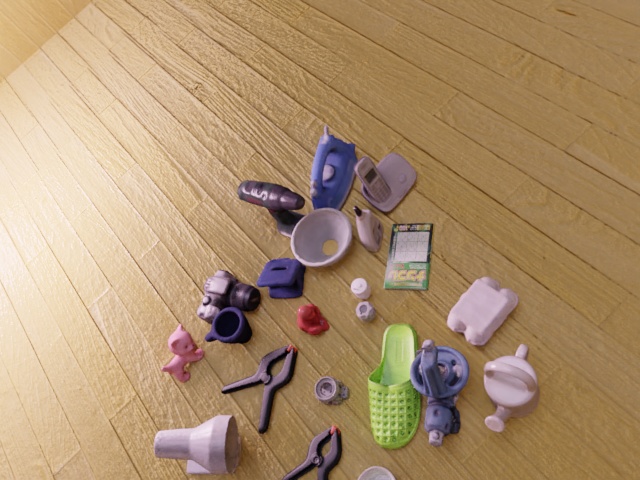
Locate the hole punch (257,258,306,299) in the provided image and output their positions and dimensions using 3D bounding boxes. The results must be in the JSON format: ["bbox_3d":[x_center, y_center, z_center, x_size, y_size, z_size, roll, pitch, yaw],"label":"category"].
[{"bbox_3d":[-0.100,0.091,1.475,0.108,0.091,0.101,-5,62,21],"label":"hole punch"}]

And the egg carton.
[{"bbox_3d":[0.356,0.156,1.261,0.107,0.070,0.150,36,81,33],"label":"egg carton"}]

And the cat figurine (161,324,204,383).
[{"bbox_3d":[-0.361,0.287,1.465,0.067,0.118,0.128,21,74,31],"label":"cat figurine"}]

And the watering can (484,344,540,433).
[{"bbox_3d":[0.370,0.285,1.111,0.100,0.195,0.173,-5,62,21],"label":"watering can"}]

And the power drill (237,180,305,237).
[{"bbox_3d":[-0.100,-0.083,1.496,0.228,0.209,0.076,19,73,30],"label":"power drill"}]

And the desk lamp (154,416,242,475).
[{"bbox_3d":[-0.252,0.462,1.268,0.202,0.214,0.118,-10,60,18],"label":"desk lamp"}]

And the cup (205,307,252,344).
[{"bbox_3d":[-0.223,0.234,1.448,0.117,0.095,0.091,-32,56,4],"label":"cup"}]

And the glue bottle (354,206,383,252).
[{"bbox_3d":[0.113,-0.039,1.404,0.037,0.174,0.078,4,65,25],"label":"glue bottle"}]

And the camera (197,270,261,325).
[{"bbox_3d":[-0.235,0.155,1.492,0.136,0.101,0.143,10,68,27],"label":"camera"}]

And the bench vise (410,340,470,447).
[{"bbox_3d":[0.244,0.294,1.144,0.121,0.220,0.207,-18,58,13],"label":"bench vise"}]

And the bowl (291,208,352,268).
[{"bbox_3d":[0.014,0.005,1.482,0.167,0.075,0.167,-10,60,18],"label":"bowl"}]

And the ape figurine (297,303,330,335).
[{"bbox_3d":[-0.026,0.188,1.392,0.076,0.092,0.078,-6,62,20],"label":"ape figurine"}]

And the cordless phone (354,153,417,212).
[{"bbox_3d":[0.160,-0.170,1.447,0.093,0.185,0.148,33,80,33],"label":"cordless phone"}]

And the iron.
[{"bbox_3d":[0.014,-0.173,1.536,0.118,0.142,0.258,3,65,25],"label":"iron"}]
